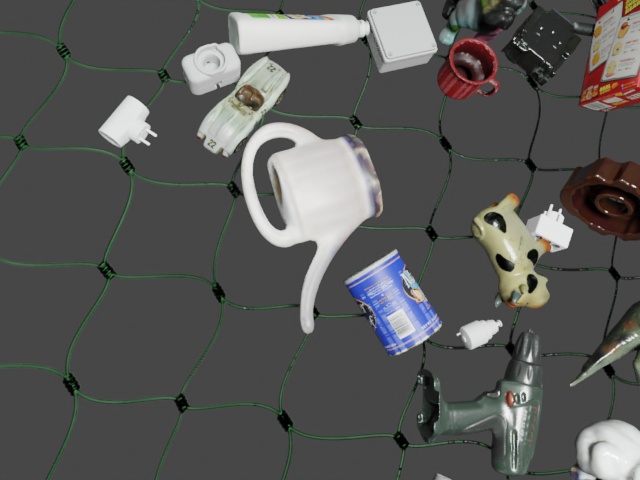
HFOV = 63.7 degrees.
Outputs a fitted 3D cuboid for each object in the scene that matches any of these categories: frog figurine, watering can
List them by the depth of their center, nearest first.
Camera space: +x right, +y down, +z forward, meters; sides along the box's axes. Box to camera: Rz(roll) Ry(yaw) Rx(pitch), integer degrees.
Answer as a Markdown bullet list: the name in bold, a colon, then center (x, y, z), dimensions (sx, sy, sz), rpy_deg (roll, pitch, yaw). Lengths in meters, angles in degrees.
- **frog figurine**: center (0.491, 0.352, 0.812), dimensions (0.137, 0.157, 0.124), rpy_deg (15, 75, -6)
- **watering can**: center (0.003, -0.043, 0.849), dimensions (0.225, 0.103, 0.350), rpy_deg (-18, 80, -13)
